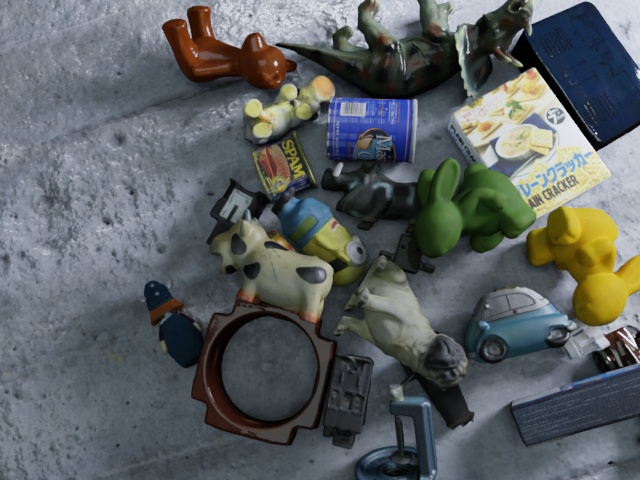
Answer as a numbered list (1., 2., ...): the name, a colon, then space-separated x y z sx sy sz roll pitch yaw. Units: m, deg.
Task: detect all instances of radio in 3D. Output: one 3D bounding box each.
1. radio: 0.436 -0.266 0.885 0.131 0.073 0.229 -28 80 -1

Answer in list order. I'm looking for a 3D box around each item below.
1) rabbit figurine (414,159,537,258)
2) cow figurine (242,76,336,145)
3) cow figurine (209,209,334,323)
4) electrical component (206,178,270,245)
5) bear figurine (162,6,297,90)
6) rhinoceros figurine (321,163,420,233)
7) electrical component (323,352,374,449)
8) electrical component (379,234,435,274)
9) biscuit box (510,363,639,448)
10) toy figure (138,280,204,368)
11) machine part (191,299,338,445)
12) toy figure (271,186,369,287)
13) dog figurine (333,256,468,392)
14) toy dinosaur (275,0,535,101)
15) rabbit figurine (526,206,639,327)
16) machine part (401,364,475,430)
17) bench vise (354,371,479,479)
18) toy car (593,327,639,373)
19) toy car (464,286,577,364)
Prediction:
1. rabbit figurine: 0.211 -0.043 0.803 0.170 0.121 0.159 -25 91 -24
2. cow figurine: -0.053 -0.217 0.918 0.167 0.098 0.068 -28 88 -15
3. cow figurine: -0.074 0.036 0.792 0.195 0.085 0.127 19 81 12
4. electrical component: -0.144 -0.036 0.908 0.075 0.047 0.119 24 83 10
5. bear figurine: -0.147 -0.321 0.914 0.196 0.131 0.120 7 41 22
6. rhinoceros figurine: 0.094 -0.073 0.880 0.190 0.073 0.112 12 82 7
7. electrical component: 0.044 0.238 0.805 0.058 0.115 0.134 9 80 11
8. electrical component: 0.147 0.021 0.883 0.094 0.021 0.063 15 81 9
9. biscuit box: 0.384 0.236 0.775 0.203 0.059 0.063 -23 77 17
10. toy figure: -0.244 0.135 0.881 0.154 0.064 0.058 54 126 16
11. machine part: -0.083 0.201 0.839 0.202 0.087 0.201 12 80 9
12. toy figure: 0.000 -0.004 0.865 0.180 0.089 0.082 40 49 2
13. dog figurine: 0.138 0.122 0.819 0.190 0.121 0.172 30 49 0
14. toy dinosaur: 0.141 -0.304 0.903 0.405 0.131 0.192 -16 78 9
15. rabbit figurine: 0.406 0.049 0.806 0.162 0.121 0.173 7 58 -15
16. machine part: 0.185 0.225 0.834 0.084 0.039 0.139 -31 76 -9
17. bench vise: 0.144 0.321 0.767 0.224 0.129 0.240 -5 98 24
18. toy car: 0.490 0.228 0.797 0.089 0.053 0.202 -24 79 3
19. toy car: 0.284 0.120 0.796 0.162 0.109 0.103 -20 80 17
